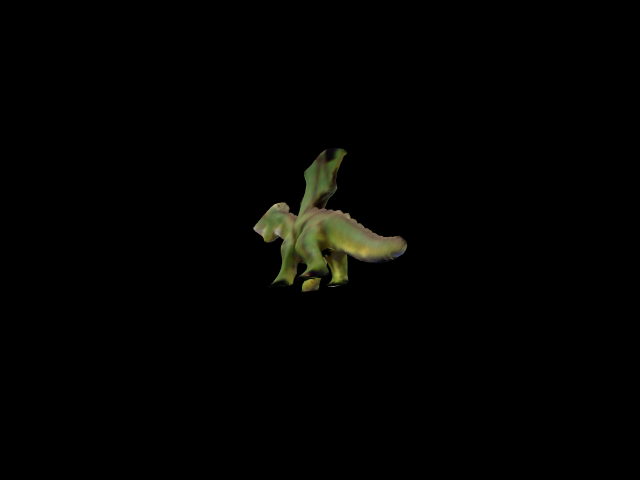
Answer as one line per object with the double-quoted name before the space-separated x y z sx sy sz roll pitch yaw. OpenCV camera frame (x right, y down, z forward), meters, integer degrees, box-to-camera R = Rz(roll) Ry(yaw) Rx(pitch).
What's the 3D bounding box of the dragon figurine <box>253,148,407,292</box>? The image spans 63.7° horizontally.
"dragon figurine" 0.003 -0.043 0.850 0.122 0.246 0.406 13 -22 -34
